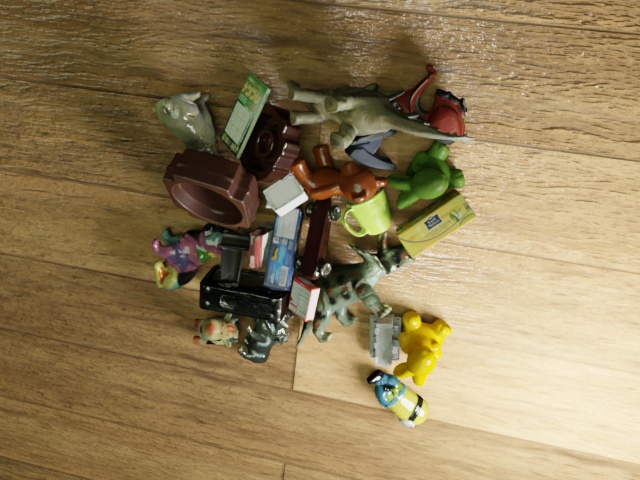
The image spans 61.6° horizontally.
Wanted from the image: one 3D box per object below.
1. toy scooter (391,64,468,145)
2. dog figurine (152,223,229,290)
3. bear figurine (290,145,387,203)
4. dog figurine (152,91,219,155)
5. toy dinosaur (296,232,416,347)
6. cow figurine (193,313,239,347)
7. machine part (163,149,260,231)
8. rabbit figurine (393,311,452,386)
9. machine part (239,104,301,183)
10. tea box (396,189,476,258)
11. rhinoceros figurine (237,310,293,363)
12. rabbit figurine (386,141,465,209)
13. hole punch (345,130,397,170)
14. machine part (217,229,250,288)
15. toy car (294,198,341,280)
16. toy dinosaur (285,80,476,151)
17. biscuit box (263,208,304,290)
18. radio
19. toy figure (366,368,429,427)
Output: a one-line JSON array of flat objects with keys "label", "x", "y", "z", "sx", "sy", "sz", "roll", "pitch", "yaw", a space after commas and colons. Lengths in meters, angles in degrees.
[{"label": "toy scooter", "x": 0.247, "y": -0.299, "z": 1.167, "sx": 0.184, "sy": 0.075, "sz": 0.135, "roll": 30, "pitch": 118, "yaw": 11}, {"label": "dog figurine", "x": -0.313, "y": 0.042, "z": 1.383, "sx": 0.219, "sy": 0.108, "sz": 0.191, "roll": 2, "pitch": 107, "yaw": 9}, {"label": "bear figurine", "x": 0.042, "y": -0.145, "z": 1.205, "sx": 0.196, "sy": 0.120, "sz": 0.131, "roll": 3, "pitch": 124, "yaw": 54}, {"label": "dog figurine", "x": -0.301, "y": -0.239, "z": 1.261, "sx": 0.121, "sy": 0.172, "sz": 0.190, "roll": -13, "pitch": 97, "yaw": 27}, {"label": "toy dinosaur", "x": 0.050, "y": 0.127, "z": 1.330, "sx": 0.405, "sy": 0.131, "sz": 0.192, "roll": -29, "pitch": 87, "yaw": 23}, {"label": "cow figurine", "x": -0.260, "y": 0.236, "z": 1.389, "sx": 0.127, "sy": 0.194, "sz": 0.085, "roll": -3, "pitch": 77, "yaw": 6}, {"label": "machine part", "x": -0.246, "y": -0.115, "z": 1.249, "sx": 0.202, "sy": 0.200, "sz": 0.087, "roll": 15, "pitch": 66, "yaw": 7}, {"label": "rabbit figurine", "x": 0.236, "y": 0.272, "z": 1.301, "sx": 0.122, "sy": 0.173, "sz": 0.162, "roll": 24, "pitch": 106, "yaw": 0}, {"label": "machine part", "x": -0.116, "y": -0.220, "z": 1.238, "sx": 0.179, "sy": 0.056, "sz": 0.179, "roll": -7, "pitch": 81, "yaw": 45}, {"label": "tea box", "x": 0.261, "y": -0.039, "z": 1.227, "sx": 0.170, "sy": 0.098, "sz": 0.068, "roll": -33, "pitch": 97, "yaw": 13}, {"label": "rhinoceros figurine", "x": -0.141, "y": 0.251, "z": 1.427, "sx": 0.112, "sy": 0.073, "sz": 0.190, "roll": 32, "pitch": 111, "yaw": 2}, {"label": "rabbit figurine", "x": 0.228, "y": -0.137, "z": 1.174, "sx": 0.159, "sy": 0.170, "sz": 0.121, "roll": -20, "pitch": 101, "yaw": 16}, {"label": "hole punch", "x": 0.113, "y": -0.201, "z": 1.205, "sx": 0.116, "sy": 0.142, "sz": 0.092, "roll": -8, "pitch": 110, "yaw": 2}, {"label": "machine part", "x": -0.210, "y": 0.047, "z": 1.302, "sx": 0.084, "sy": 0.039, "sz": 0.138, "roll": 11, "pitch": 83, "yaw": -9}, {"label": "toy car", "x": -0.003, "y": -0.004, "z": 1.299, "sx": 0.089, "sy": 0.053, "sz": 0.202, "roll": 8, "pitch": 85, "yaw": 38}, {"label": "toy dinosaur", "x": 0.089, "y": -0.266, "z": 1.115, "sx": 0.472, "sy": 0.198, "sz": 0.104, "roll": 36, "pitch": 137, "yaw": 39}, {"label": "biscuit box", "x": -0.088, "y": 0.021, "z": 1.310, "sx": 0.059, "sy": 0.063, "sz": 0.202, "roll": 10, "pitch": 85, "yaw": 8}, {"label": "radio", "x": -0.186, "y": 0.134, "z": 1.369, "sx": 0.230, "sy": 0.131, "sz": 0.073, "roll": 8, "pitch": 111, "yaw": 10}, {"label": "toy figure", "x": 0.205, "y": 0.410, "z": 1.400, "sx": 0.089, "sy": 0.082, "sz": 0.180, "roll": -41, "pitch": 93, "yaw": 22}]
